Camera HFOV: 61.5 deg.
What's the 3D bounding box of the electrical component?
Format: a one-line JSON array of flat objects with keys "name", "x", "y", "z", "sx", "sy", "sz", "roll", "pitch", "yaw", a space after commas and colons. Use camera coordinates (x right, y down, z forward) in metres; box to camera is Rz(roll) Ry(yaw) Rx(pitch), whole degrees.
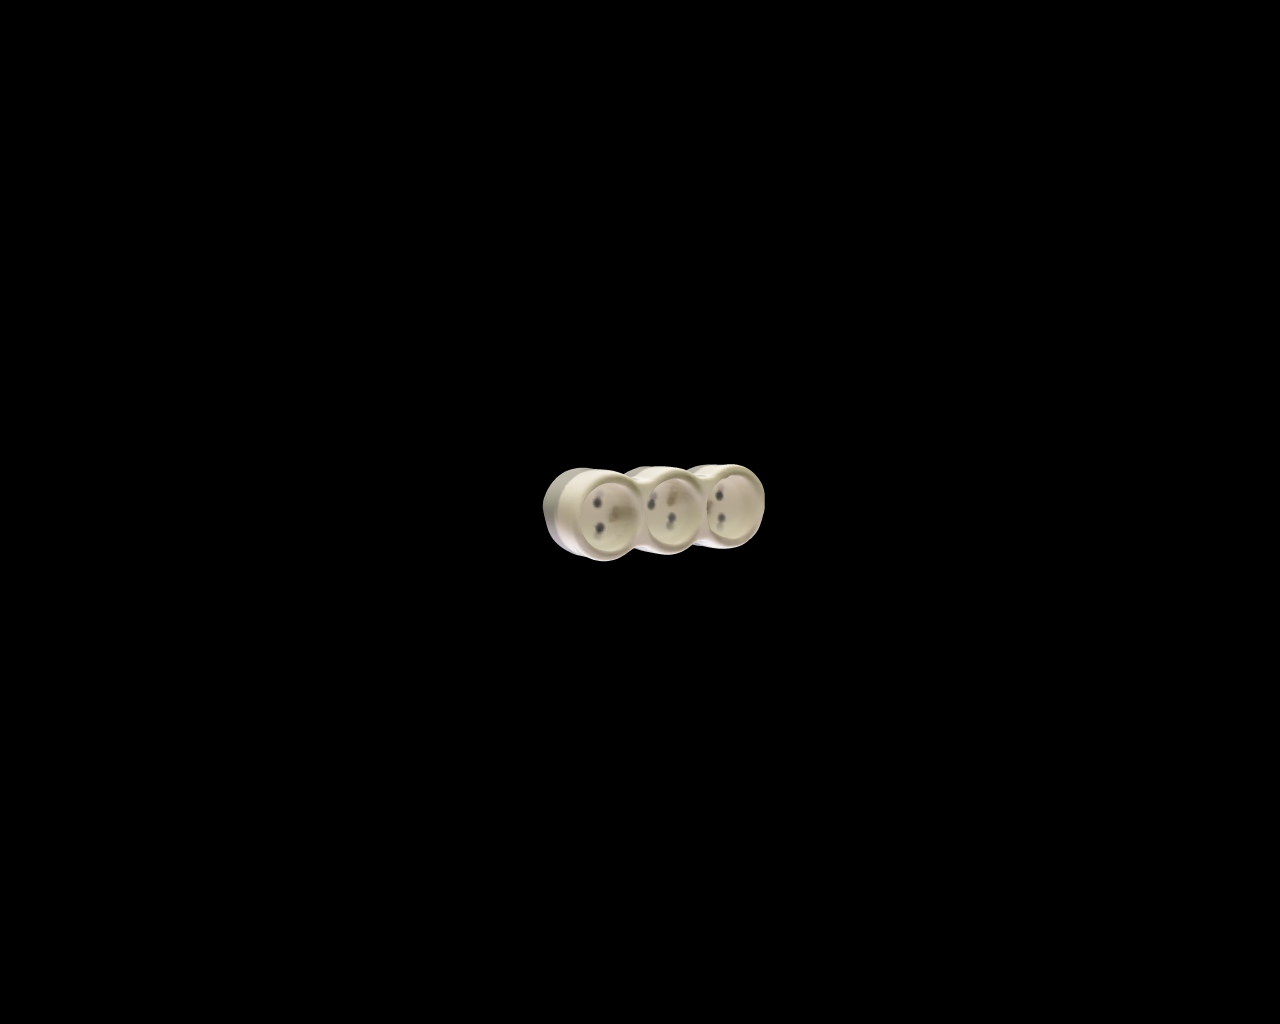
[{"name": "electrical component", "x": 0.001, "y": -0.003, "z": 0.650, "sx": 0.138, "sy": 0.052, "sz": 0.074, "roll": -4, "pitch": 7, "yaw": -33}]
